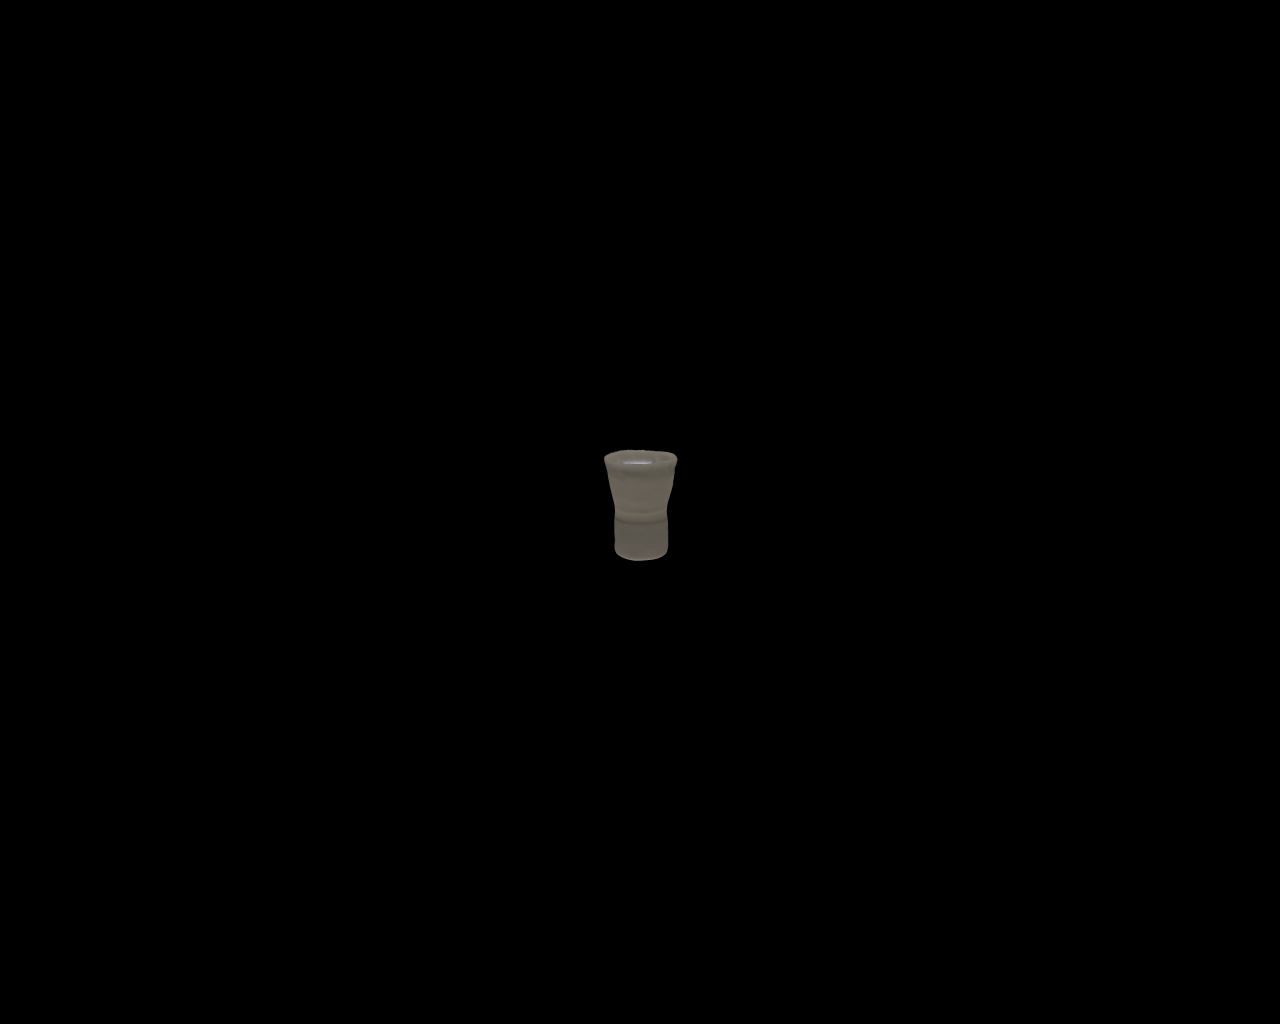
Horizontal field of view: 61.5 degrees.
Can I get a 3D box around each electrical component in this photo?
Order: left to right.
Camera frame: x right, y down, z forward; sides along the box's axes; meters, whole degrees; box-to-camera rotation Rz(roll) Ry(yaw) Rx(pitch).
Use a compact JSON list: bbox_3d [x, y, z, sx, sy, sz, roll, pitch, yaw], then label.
[{"bbox_3d":[0.001,-0.003,0.650,0.044,0.065,0.044,0,16,0],"label":"electrical component"}]
